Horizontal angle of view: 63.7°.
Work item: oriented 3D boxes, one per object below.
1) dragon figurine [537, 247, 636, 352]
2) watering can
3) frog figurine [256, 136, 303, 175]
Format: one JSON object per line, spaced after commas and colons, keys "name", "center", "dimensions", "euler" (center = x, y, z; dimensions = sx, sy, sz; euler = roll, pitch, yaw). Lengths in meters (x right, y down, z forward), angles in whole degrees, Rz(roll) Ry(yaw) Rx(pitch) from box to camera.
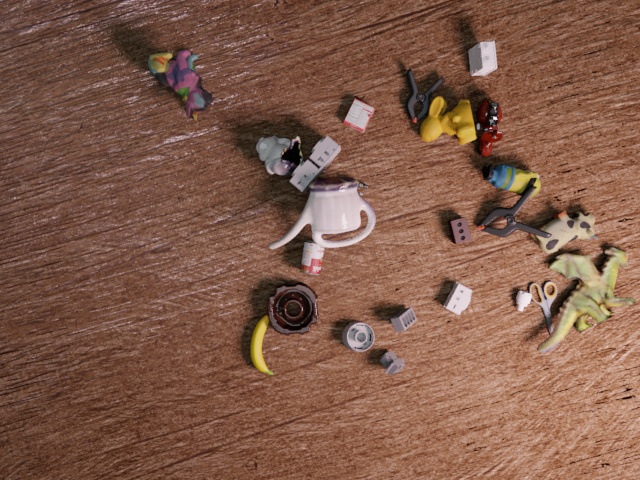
{"name": "dragon figurine", "center": [0.813, 0.159, 1.627], "dimensions": [0.410, 0.245, 0.121], "euler": [-28, -15, -1]}
{"name": "watering can", "center": [0.005, -0.081, 1.601], "dimensions": [0.348, 0.222, 0.105], "euler": [-7, 11, -11]}
{"name": "frog figurine", "center": [-0.140, -0.272, 1.661], "dimensions": [0.159, 0.139, 0.121], "euler": [5, -26, 38]}
